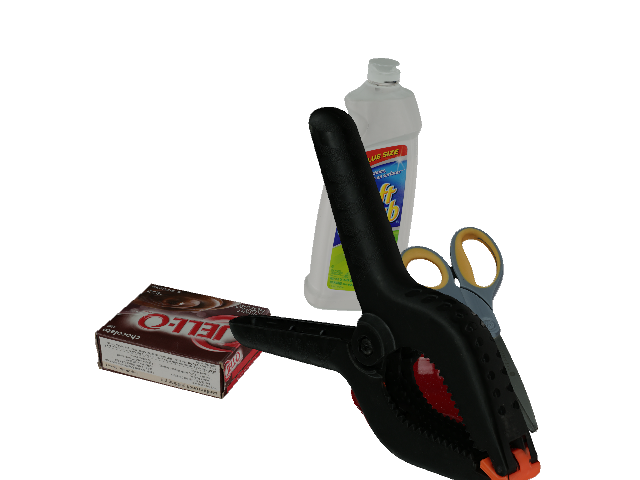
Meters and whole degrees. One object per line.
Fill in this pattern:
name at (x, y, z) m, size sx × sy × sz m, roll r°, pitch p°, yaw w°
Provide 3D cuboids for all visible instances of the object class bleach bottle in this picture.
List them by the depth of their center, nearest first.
bleach bottle at (0.043, -0.055, 1.055) m, size 0.102 × 0.251 × 0.068 m, roll 2°, pitch 24°, yaw -6°

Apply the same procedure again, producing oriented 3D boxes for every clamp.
clamp at (0.035, 0.041, 0.552) m, size 0.036 × 0.165 × 0.210 m, roll -14°, pitch 41°, yaw -41°

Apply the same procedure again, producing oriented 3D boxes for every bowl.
bowl at (0.110, 0.171, 1.056) m, size 0.162 × 0.055 × 0.162 m, roll 0°, pitch 24°, yaw 0°

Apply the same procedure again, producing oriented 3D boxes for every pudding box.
pudding box at (-0.108, 0.078, 0.847) m, size 0.114 × 0.039 × 0.090 m, roll 9°, pitch 26°, yaw 20°

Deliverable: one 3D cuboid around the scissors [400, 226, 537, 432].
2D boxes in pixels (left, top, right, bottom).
scissors at (0.110, 0.065, 0.835) m, size 0.096 × 0.201 × 0.016 m, roll -1°, pitch -44°, yaw 3°
